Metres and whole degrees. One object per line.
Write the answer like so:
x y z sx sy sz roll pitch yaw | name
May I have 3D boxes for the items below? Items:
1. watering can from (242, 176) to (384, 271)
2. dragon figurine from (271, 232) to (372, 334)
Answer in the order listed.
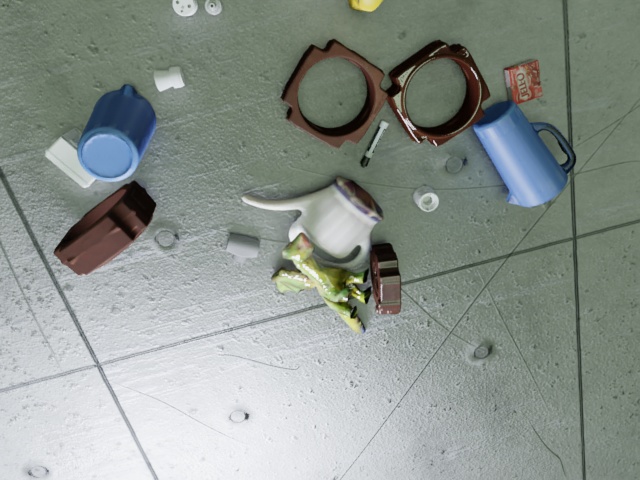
0.004 -0.062 1.234 0.344 0.106 0.222 38 104 -21 | watering can
-0.004 0.123 1.302 0.243 0.125 0.400 15 145 17 | dragon figurine
